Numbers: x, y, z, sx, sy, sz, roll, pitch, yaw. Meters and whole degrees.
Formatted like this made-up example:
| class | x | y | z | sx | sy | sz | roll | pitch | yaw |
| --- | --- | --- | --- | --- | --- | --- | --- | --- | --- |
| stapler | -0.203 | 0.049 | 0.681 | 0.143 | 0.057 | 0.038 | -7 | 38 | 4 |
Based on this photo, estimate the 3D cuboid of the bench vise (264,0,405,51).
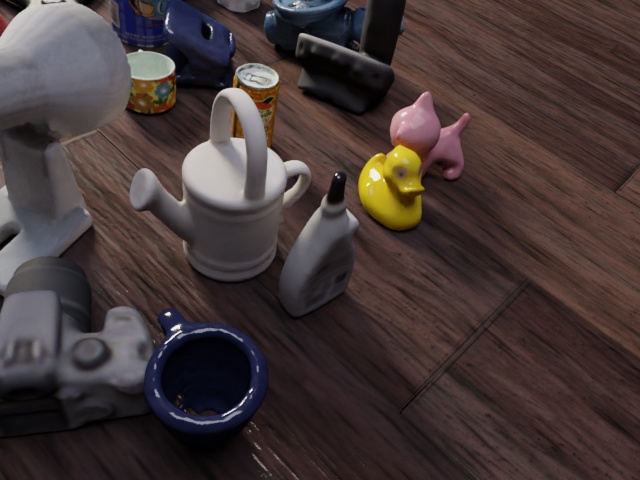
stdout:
| class | x | y | z | sx | sy | sz | roll | pitch | yaw |
| --- | --- | --- | --- | --- | --- | --- | --- | --- | --- |
| bench vise | 0.028 | -0.375 | 0.852 | 0.207 | 0.220 | 0.121 | 3 | 48 | -10 |

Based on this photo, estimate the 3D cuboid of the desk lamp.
| class | x | y | z | sx | sy | sz | roll | pitch | yaw |
| --- | --- | --- | --- | --- | --- | --- | --- | --- | --- |
| desk lamp | -0.272 | -0.091 | 0.533 | 0.118 | 0.213 | 0.203 | 22 | 48 | 8 |

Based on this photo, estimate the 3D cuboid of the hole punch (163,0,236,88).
| class | x | y | z | sx | sy | sz | roll | pitch | yaw |
| --- | --- | --- | --- | --- | --- | --- | --- | --- | --- |
| hole punch | -0.170 | -0.280 | 0.810 | 0.101 | 0.091 | 0.108 | 2 | 48 | -11 |

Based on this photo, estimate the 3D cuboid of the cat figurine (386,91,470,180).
| class | x | y | z | sx | sy | sz | roll | pitch | yaw |
| --- | --- | --- | --- | --- | --- | --- | --- | --- | --- |
| cat figurine | 0.136 | -0.133 | 0.728 | 0.128 | 0.118 | 0.067 | -13 | 52 | -22 |

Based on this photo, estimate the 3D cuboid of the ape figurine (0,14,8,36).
| class | x | y | z | sx | sy | sz | roll | pitch | yaw |
| --- | --- | --- | --- | --- | --- | --- | --- | --- | --- |
| ape figurine | -0.442 | -0.281 | 0.748 | 0.076 | 0.092 | 0.078 | 11 | 47 | -3 |

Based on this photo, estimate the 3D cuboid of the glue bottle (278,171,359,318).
| class | x | y | z | sx | sy | sz | roll | pitch | yaw |
| --- | --- | --- | --- | --- | --- | --- | --- | --- | --- |
| glue bottle | 0.005 | 0.002 | 0.540 | 0.078 | 0.173 | 0.037 | -25 | 58 | -30 |

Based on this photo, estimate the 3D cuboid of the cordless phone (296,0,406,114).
| class | x | y | z | sx | sy | sz | roll | pitch | yaw |
| --- | --- | --- | --- | --- | --- | --- | --- | --- | --- |
| cordless phone | 0.044 | -0.287 | 0.801 | 0.147 | 0.185 | 0.094 | 21 | 48 | 7 |

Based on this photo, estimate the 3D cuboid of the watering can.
| class | x | y | z | sx | sy | sz | roll | pitch | yaw |
| --- | --- | --- | --- | --- | --- | --- | --- | --- | --- |
| watering can | -0.089 | -0.052 | 0.553 | 0.100 | 0.194 | 0.173 | 38 | 52 | 21 |

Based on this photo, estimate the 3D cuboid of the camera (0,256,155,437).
| class | x | y | z | sx | sy | sz | roll | pitch | yaw |
| --- | --- | --- | --- | --- | --- | --- | --- | --- | --- |
| camera | -0.211 | 0.075 | 0.474 | 0.143 | 0.101 | 0.136 | -4 | 50 | -16 |

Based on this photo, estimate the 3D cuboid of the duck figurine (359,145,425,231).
| class | x | y | z | sx | sy | sz | roll | pitch | yaw |
| --- | --- | --- | --- | --- | --- | --- | --- | --- | --- |
| duck figurine | 0.092 | -0.075 | 0.688 | 0.078 | 0.086 | 0.104 | -11 | 52 | -21 |

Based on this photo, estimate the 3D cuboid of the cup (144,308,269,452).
| class | x | y | z | sx | sy | sz | roll | pitch | yaw |
| --- | --- | --- | --- | --- | --- | --- | --- | --- | --- |
| cup | -0.099 | 0.120 | 0.464 | 0.092 | 0.095 | 0.117 | -25 | 58 | -30 |
